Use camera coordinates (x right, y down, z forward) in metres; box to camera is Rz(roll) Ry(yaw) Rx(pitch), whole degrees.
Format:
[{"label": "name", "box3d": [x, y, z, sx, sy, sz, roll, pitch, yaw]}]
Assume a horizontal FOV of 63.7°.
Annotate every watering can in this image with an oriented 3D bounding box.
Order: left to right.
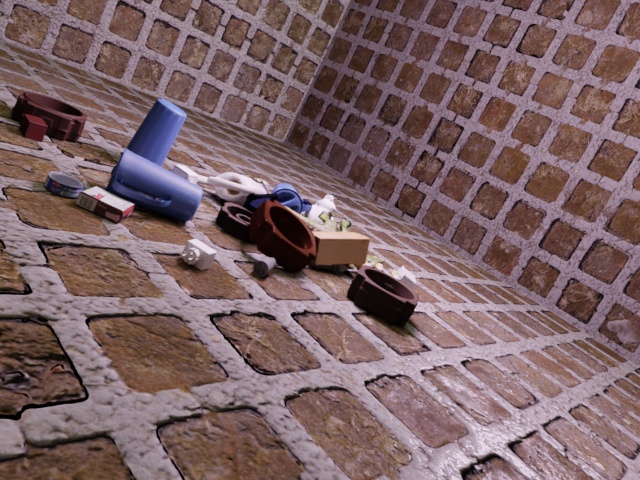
[{"label": "watering can", "box3d": [-0.328, -0.190, 1.853, 0.349, 0.104, 0.223, 16, -2, 29]}]

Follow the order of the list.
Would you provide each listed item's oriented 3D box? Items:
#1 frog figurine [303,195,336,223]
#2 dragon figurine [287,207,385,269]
[{"label": "frog figurine", "box3d": [0.006, -0.103, 2.042, 0.122, 0.158, 0.139, 14, 18, -41]}, {"label": "dragon figurine", "box3d": [0.047, 0.009, 1.854, 0.408, 0.120, 0.247, 20, 23, -19]}]
